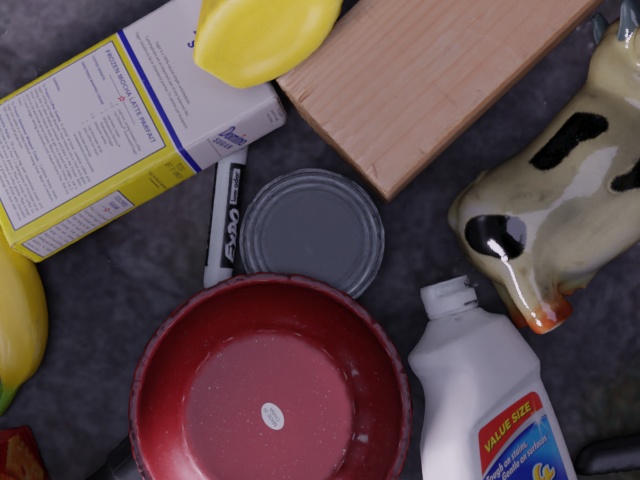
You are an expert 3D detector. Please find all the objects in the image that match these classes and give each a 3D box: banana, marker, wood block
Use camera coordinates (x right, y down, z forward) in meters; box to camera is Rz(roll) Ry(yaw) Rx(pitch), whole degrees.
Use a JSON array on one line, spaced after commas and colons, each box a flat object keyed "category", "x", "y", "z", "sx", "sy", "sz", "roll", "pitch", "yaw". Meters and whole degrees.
[{"category": "banana", "x": -0.215, "y": 0.007, "z": 0.649, "sx": 0.069, "sy": 0.037, "sz": 0.198, "roll": -27, "pitch": 88, "yaw": 0}, {"category": "marker", "x": -0.060, "y": -0.002, "z": 0.651, "sx": 0.020, "sy": 0.020, "sz": 0.121, "roll": 7, "pitch": 90, "yaw": 2}, {"category": "wood block", "x": 0.083, "y": -0.124, "z": 0.612, "sx": 0.206, "sy": 0.090, "sz": 0.091, "roll": -43, "pitch": 87, "yaw": 1}]

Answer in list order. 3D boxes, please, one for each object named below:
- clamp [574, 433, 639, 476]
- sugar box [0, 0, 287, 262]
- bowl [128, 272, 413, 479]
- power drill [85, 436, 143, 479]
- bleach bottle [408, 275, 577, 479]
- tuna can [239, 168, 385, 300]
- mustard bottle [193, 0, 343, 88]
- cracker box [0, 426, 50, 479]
[{"category": "clamp", "x": 0.279, "y": 0.132, "z": 0.626, "sx": 0.210, "sy": 0.036, "sz": 0.164, "roll": -38, "pitch": 88, "yaw": 2}, {"category": "sugar box", "x": -0.116, "y": -0.070, "z": 0.634, "sx": 0.176, "sy": 0.048, "sz": 0.093, "roll": -28, "pitch": 72, "yaw": 0}, {"category": "bowl", "x": -0.027, "y": 0.095, "z": 0.580, "sx": 0.162, "sy": 0.055, "sz": 0.162, "roll": 0, "pitch": 83, "yaw": -1}, {"category": "power drill", "x": -0.039, "y": 0.173, "z": 0.627, "sx": 0.184, "sy": 0.057, "sz": 0.187, "roll": -40, "pitch": 88, "yaw": -1}, {"category": "bleach bottle", "x": 0.099, "y": 0.146, "z": 0.612, "sx": 0.102, "sy": 0.068, "sz": 0.251, "roll": -15, "pitch": 86, "yaw": -26}, {"category": "tuna can", "x": -0.004, "y": 0.001, "z": 0.642, "sx": 0.086, "sy": 0.034, "sz": 0.086, "roll": 0, "pitch": 89, "yaw": 2}, {"category": "mustard bottle", "x": -0.023, "y": -0.182, "z": 0.601, "sx": 0.058, "sy": 0.096, "sz": 0.191, "roll": 27, "pitch": 48, "yaw": -28}, {"category": "cracker box", "x": -0.247, "y": 0.172, "z": 0.559, "sx": 0.164, "sy": 0.213, "sz": 0.072, "roll": -22, "pitch": 89, "yaw": 2}]
